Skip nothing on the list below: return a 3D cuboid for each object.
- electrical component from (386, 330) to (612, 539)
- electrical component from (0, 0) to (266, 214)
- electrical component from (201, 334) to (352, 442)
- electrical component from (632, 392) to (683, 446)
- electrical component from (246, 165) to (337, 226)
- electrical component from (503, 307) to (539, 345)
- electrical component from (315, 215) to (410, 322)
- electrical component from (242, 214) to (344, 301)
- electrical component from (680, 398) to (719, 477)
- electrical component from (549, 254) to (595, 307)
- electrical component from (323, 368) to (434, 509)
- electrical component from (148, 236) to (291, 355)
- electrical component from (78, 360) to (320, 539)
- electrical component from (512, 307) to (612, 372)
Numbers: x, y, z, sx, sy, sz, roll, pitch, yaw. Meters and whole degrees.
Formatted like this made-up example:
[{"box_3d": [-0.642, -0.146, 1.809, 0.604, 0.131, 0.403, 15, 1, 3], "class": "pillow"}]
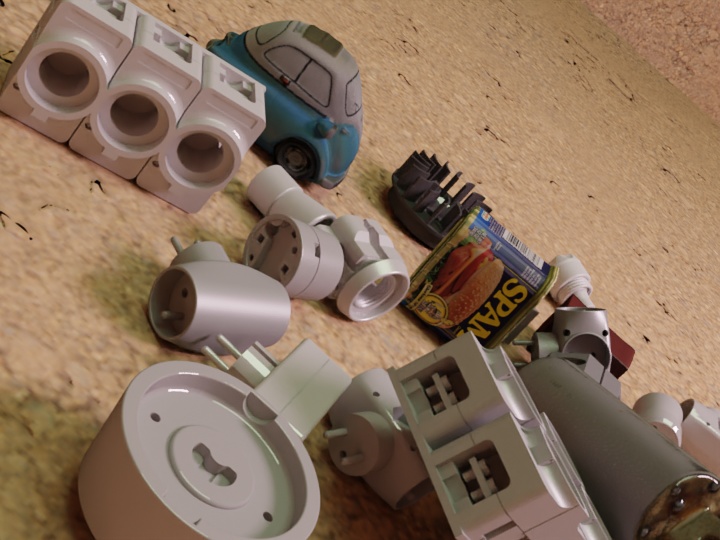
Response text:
[{"box_3d": [0.093, 0.124, 0.628, 0.186, 0.060, 0.105, 52, 12, -51], "class": "electrical component"}, {"box_3d": [-0.148, -0.113, 0.710, 0.150, 0.089, 0.061, 29, 28, -26], "class": "electrical component"}, {"box_3d": [-0.058, 0.066, 0.609, 0.076, 0.047, 0.083, 43, 25, 2], "class": "electrical component"}, {"box_3d": [0.263, 0.140, 0.953, 0.045, 0.045, 0.055, 42, 26, 0], "class": "electrical component"}, {"box_3d": [-0.054, -0.046, 0.799, 0.065, 0.044, 0.044, 47, 26, 21], "class": "electrical component"}, {"box_3d": [0.117, 0.023, 0.931, 0.064, 0.042, 0.081, 33, 27, -13], "class": "electrical component"}, {"box_3d": [0.000, 0.000, 0.784, 0.078, 0.058, 0.057, 9, 38, -49], "class": "electrical component"}, {"box_3d": [-0.044, -0.007, 0.735, 0.047, 0.055, 0.055, 16, 36, -49], "class": "electrical component"}, {"box_3d": [0.332, 0.156, 1.028, 0.077, 0.043, 0.079, 41, 26, -2], "class": "electrical component"}, {"box_3d": [0.211, 0.018, 1.071, 0.043, 0.043, 0.062, 14, 39, -45], "class": "electrical component"}, {"box_3d": [0.007, 0.103, 0.649, 0.079, 0.043, 0.077, 2, 47, -55], "class": "electrical component"}, {"box_3d": [-0.092, 0.010, 0.654, 0.077, 0.043, 0.079, 9, 40, -49], "class": "electrical component"}, {"box_3d": [-0.080, 0.103, 0.505, 0.108, 0.060, 0.108, 33, 27, -19], "class": "electrical component"}, {"box_3d": [0.167, 0.071, 0.903, 0.079, 0.077, 0.044, 0, 2, -2], "class": "electrical component"}]
